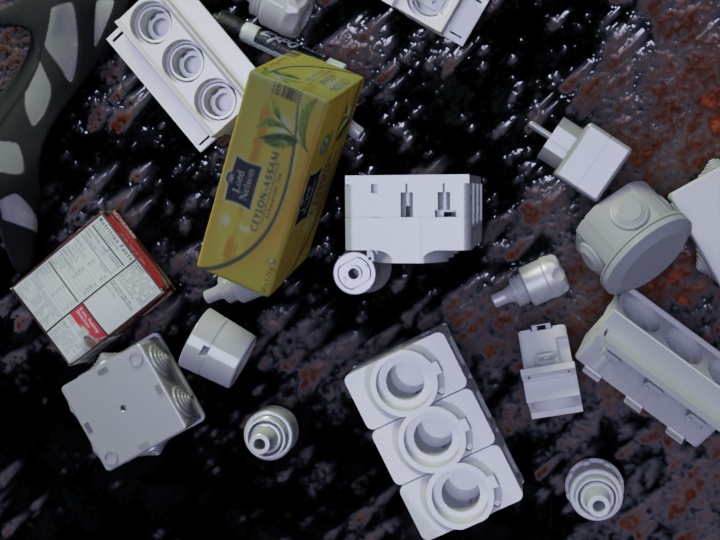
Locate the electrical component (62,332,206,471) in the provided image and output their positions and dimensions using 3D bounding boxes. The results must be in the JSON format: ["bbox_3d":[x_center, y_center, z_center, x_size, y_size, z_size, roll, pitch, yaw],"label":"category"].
[{"bbox_3d":[-0.196,0.114,0.928,0.100,0.048,0.099,-29,90,10],"label":"electrical component"}]

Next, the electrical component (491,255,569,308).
[{"bbox_3d":[0.137,0.013,0.874,0.061,0.035,0.035,-25,91,13],"label":"electrical component"}]

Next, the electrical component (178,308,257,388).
[{"bbox_3d":[-0.119,0.067,0.910,0.047,0.055,0.055,28,98,2],"label":"electrical component"}]

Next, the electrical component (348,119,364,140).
[{"bbox_3d":[-0.024,-0.130,0.887,0.061,0.035,0.035,37,99,2],"label":"electrical component"}]

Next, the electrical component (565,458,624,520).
[{"bbox_3d":[0.190,0.181,0.866,0.048,0.062,0.048,1,95,9],"label":"electrical component"}]

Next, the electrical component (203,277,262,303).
[{"bbox_3d":[-0.104,0.012,0.912,0.061,0.035,0.035,-22,91,13],"label":"electrical component"}]

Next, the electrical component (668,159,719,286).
[{"bbox_3d":[0.299,-0.042,0.836,0.100,0.048,0.099,-30,90,10],"label":"electrical component"}]

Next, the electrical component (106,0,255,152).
[{"bbox_3d":[-0.137,-0.169,0.887,0.079,0.063,0.121,-40,88,10],"label":"electrical component"}]

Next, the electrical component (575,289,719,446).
[{"bbox_3d":[0.237,0.077,0.845,0.121,0.078,0.063,37,128,4],"label":"electrical component"}]

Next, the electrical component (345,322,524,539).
[{"bbox_3d":[0.062,0.132,0.882,0.089,0.062,0.150,-26,90,10],"label":"electrical component"}]

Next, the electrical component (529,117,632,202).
[{"bbox_3d":[0.163,-0.093,0.836,0.076,0.083,0.047,34,99,5],"label":"electrical component"}]

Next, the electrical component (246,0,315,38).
[{"bbox_3d":[-0.072,-0.221,0.883,0.062,0.043,0.043,27,98,7],"label":"electrical component"}]

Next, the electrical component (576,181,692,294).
[{"bbox_3d":[0.207,-0.024,0.817,0.080,0.080,0.051,-42,61,10],"label":"electrical component"}]

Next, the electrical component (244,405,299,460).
[{"bbox_3d":[-0.077,0.139,0.904,0.043,0.062,0.043,1,95,9],"label":"electrical component"}]

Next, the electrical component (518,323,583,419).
[{"bbox_3d":[0.151,0.080,0.859,0.042,0.081,0.063,-11,64,9],"label":"electrical component"}]

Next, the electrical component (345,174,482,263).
[{"bbox_3d":[0.045,-0.041,0.825,0.089,0.150,0.061,0,94,10],"label":"electrical component"}]

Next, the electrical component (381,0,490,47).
[{"bbox_3d":[0.058,-0.214,0.852,0.081,0.064,0.042,32,100,5],"label":"electrical component"}]

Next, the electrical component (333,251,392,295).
[{"bbox_3d":[0.000,0.000,0.878,0.044,0.065,0.044,1,95,9],"label":"electrical component"}]
